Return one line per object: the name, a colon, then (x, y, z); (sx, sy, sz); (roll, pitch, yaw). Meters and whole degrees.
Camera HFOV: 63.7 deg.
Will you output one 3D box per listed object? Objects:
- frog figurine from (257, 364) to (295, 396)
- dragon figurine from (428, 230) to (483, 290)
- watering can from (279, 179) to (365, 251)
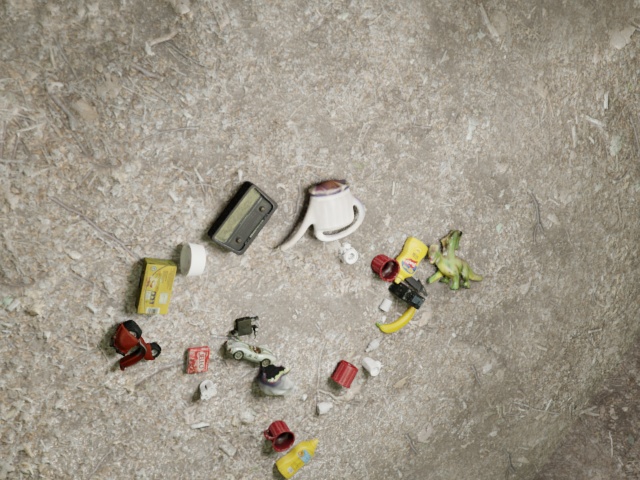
frog figurine: (-0.160, 0.548, 1.939); (0.137, 0.125, 0.156); (-6, 123, 10)
dragon figurine: (0.579, 0.078, 2.181); (0.411, 0.123, 0.241); (-4, 102, -42)
watering can: (0.006, -0.092, 1.826); (0.350, 0.105, 0.221); (-17, 112, -22)
